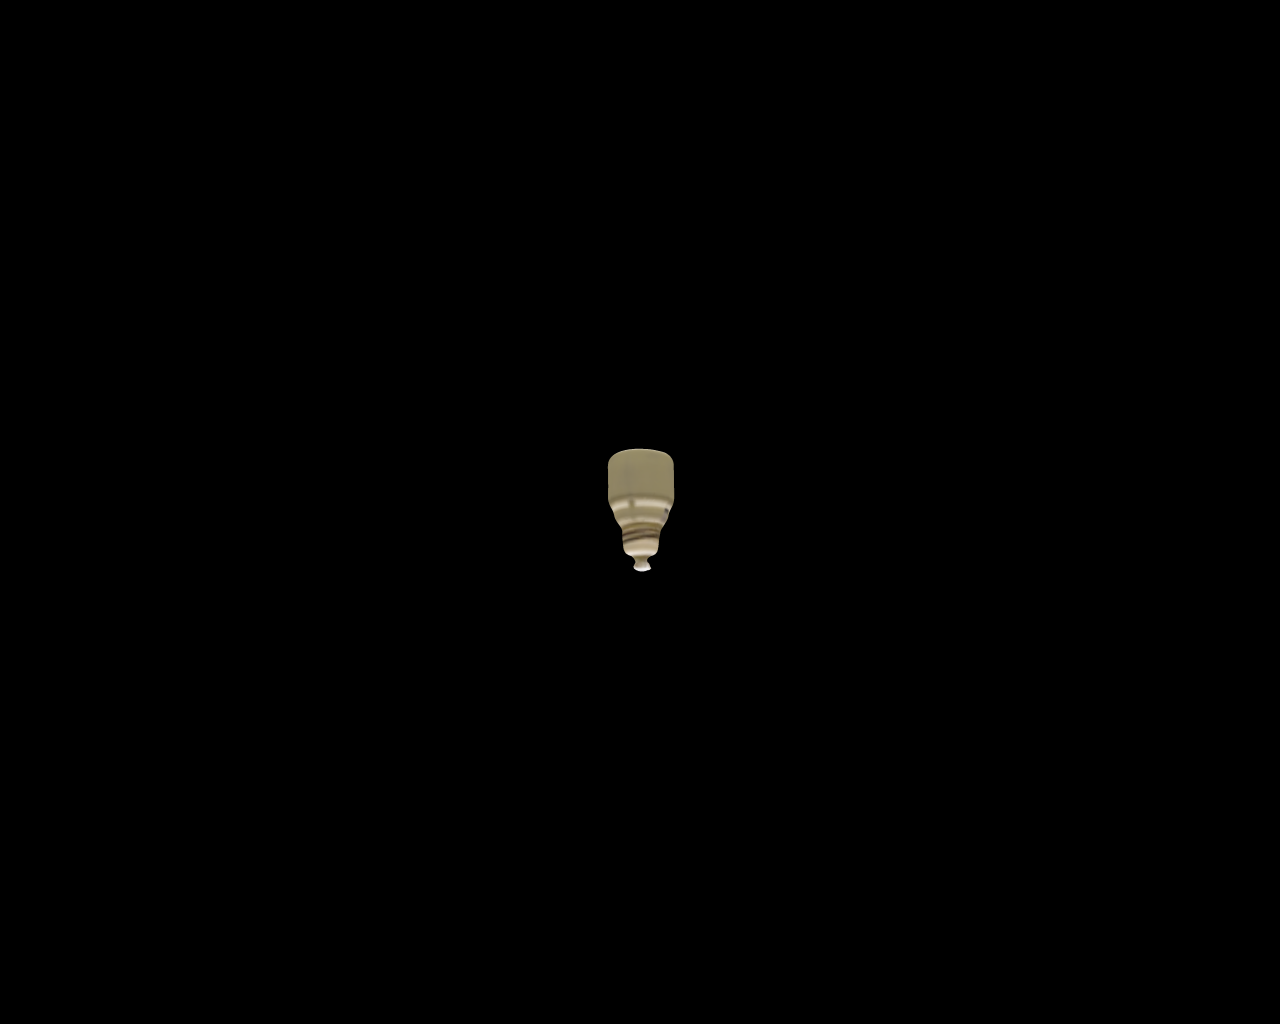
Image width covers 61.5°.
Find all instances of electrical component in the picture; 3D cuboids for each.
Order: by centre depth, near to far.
[{"bbox_3d":[0.001,-0.003,0.650,0.040,0.078,0.040,0,-14,0],"label":"electrical component"}]
